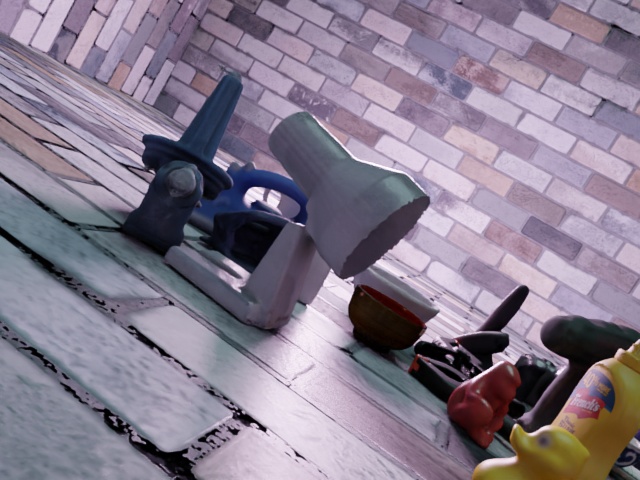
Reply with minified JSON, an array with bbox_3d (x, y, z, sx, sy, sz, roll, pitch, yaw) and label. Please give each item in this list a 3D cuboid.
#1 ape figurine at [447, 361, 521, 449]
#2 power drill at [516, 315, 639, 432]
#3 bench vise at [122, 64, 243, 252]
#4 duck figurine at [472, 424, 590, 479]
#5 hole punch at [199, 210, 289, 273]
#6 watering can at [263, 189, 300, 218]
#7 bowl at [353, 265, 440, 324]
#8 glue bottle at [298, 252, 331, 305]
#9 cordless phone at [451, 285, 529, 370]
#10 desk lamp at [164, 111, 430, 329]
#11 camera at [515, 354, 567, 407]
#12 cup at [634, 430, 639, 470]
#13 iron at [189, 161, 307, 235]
[{"bbox_3d":[0.195,0.181,0.657,0.078,0.092,0.076,27,7,-34],"label":"ape figurine"},{"bbox_3d":[0.390,0.210,0.831,0.230,0.208,0.075,29,6,-23],"label":"power drill"},{"bbox_3d":[-0.137,-0.097,0.674,0.122,0.219,0.206,27,7,-35],"label":"bench vise"},{"bbox_3d":[0.196,0.204,0.490,0.104,0.086,0.078,33,6,21],"label":"duck figurine"},{"bbox_3d":[-0.090,-0.005,0.782,0.109,0.091,0.100,25,8,-44],"label":"hole punch"},{"bbox_3d":[-0.020,-0.059,1.085,0.173,0.194,0.100,28,6,-26],"label":"watering can"},{"bbox_3d":[0.119,0.106,0.991,0.167,0.074,0.167,31,6,-3],"label":"bowl"},{"bbox_3d":[0.007,0.003,0.803,0.037,0.173,0.078,29,6,-21],"label":"glue bottle"},{"bbox_3d":[0.332,0.157,1.102,0.094,0.185,0.148,34,6,24],"label":"cordless phone"},{"bbox_3d":[-0.021,-0.013,0.596,0.202,0.213,0.118,33,6,19],"label":"desk lamp"},{"bbox_3d":[0.420,0.269,1.016,0.143,0.101,0.137,32,6,5],"label":"camera"},{"bbox_3d":[0.584,0.373,1.001,0.092,0.095,0.117,30,6,-7],"label":"cup"},{"bbox_3d":[-0.090,-0.050,0.914,0.259,0.141,0.118,28,6,-26],"label":"iron"}]
